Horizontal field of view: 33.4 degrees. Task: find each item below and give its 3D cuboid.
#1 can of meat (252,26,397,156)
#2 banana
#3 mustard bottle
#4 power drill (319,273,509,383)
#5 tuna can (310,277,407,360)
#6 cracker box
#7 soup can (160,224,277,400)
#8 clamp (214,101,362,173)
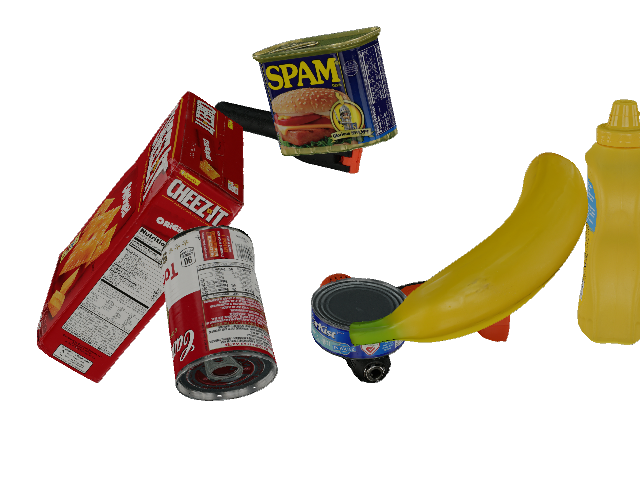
[{"bbox_3d":[0.005,-0.115,0.832,0.102,0.084,0.057,-1,21,36],"label":"can of meat"},{"bbox_3d":[0.097,0.000,0.553,0.070,0.037,0.197,17,38,37],"label":"banana"},{"bbox_3d":[0.243,-0.019,0.870,0.058,0.192,0.096,3,19,16],"label":"mustard bottle"},{"bbox_3d":[0.101,0.083,1.135,0.187,0.057,0.184,-6,28,-10],"label":"power drill"},{"bbox_3d":[0.034,0.068,0.933,0.086,0.034,0.086,1,28,-1],"label":"tuna can"},{"bbox_3d":[-0.155,-0.007,0.927,0.072,0.214,0.164,33,21,-20],"label":"cracker box"},{"bbox_3d":[-0.071,0.048,0.727,0.068,0.102,0.068,-9,-31,-6],"label":"soup can"},{"bbox_3d":[-0.029,-0.115,1.107,0.120,0.039,0.172,-19,37,-28],"label":"clamp"}]
